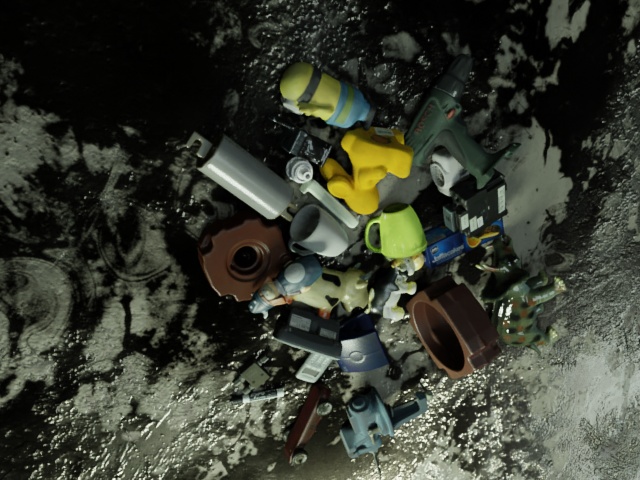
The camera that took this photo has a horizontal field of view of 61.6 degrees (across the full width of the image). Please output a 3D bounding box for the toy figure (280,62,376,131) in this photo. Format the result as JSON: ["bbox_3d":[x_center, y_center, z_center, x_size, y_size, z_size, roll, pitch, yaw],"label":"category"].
[{"bbox_3d":[0.014,-0.253,0.957,0.180,0.082,0.089,11,94,-21],"label":"toy figure"}]

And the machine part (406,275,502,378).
[{"bbox_3d":[0.288,0.190,1.171,0.087,0.201,0.201,-28,164,-18],"label":"machine part"}]

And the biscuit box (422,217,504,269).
[{"bbox_3d":[0.309,-0.009,1.195,0.203,0.059,0.062,-24,119,-12],"label":"biscuit box"}]

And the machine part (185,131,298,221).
[{"bbox_3d":[-0.131,-0.112,0.955,0.243,0.079,0.079,36,94,-30],"label":"machine part"}]

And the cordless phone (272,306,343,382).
[{"bbox_3d":[-0.041,0.237,1.143,0.147,0.089,0.184,19,135,-8],"label":"cordless phone"}]

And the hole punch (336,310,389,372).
[{"bbox_3d":[0.083,0.235,1.189,0.116,0.092,0.142,-28,123,-6],"label":"hole punch"}]

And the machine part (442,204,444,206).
[{"bbox_3d":[0.334,-0.101,1.181,0.139,0.039,0.084,-36,126,-7],"label":"machine part"}]

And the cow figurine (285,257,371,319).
[{"bbox_3d":[0.018,0.092,1.104,0.195,0.086,0.127,25,101,-25],"label":"cow figurine"}]

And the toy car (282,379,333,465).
[{"bbox_3d":[-0.027,0.412,1.213,0.053,0.089,0.202,16,104,-29],"label":"toy car"}]

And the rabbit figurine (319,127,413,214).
[{"bbox_3d":[0.085,-0.120,1.027,0.162,0.122,0.173,-4,132,-19],"label":"rabbit figurine"}]

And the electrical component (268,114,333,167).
[{"bbox_3d":[-0.044,-0.180,0.965,0.119,0.075,0.047,18,103,-33],"label":"electrical component"}]

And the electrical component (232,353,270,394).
[{"bbox_3d":[-0.139,0.286,1.151,0.094,0.021,0.063,-41,121,-4],"label":"electrical component"}]

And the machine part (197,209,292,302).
[{"bbox_3d":[-0.143,0.031,1.023,0.179,0.056,0.179,-8,114,-19],"label":"machine part"}]

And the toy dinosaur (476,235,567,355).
[{"bbox_3d":[0.485,0.182,1.325,0.192,0.131,0.404,-15,122,-3],"label":"toy dinosaur"}]

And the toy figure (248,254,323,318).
[{"bbox_3d":[-0.069,0.084,1.007,0.154,0.064,0.057,-33,130,-9],"label":"toy figure"}]

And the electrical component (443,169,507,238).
[{"bbox_3d":[0.321,-0.073,1.120,0.134,0.058,0.114,-29,132,-11],"label":"electrical component"}]

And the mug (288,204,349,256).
[{"bbox_3d":[-0.002,-0.003,1.058,0.107,0.081,0.109,30,115,-36],"label":"mug"}]

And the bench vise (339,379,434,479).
[{"bbox_3d":[0.163,0.428,1.285,0.241,0.129,0.223,-22,119,-6],"label":"bench vise"}]

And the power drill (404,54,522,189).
[{"bbox_3d":[0.282,-0.216,1.037,0.207,0.086,0.232,39,98,5],"label":"power drill"}]

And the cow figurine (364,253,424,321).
[{"bbox_3d":[0.156,0.090,1.163,0.098,0.068,0.167,14,105,-32],"label":"cow figurine"}]
